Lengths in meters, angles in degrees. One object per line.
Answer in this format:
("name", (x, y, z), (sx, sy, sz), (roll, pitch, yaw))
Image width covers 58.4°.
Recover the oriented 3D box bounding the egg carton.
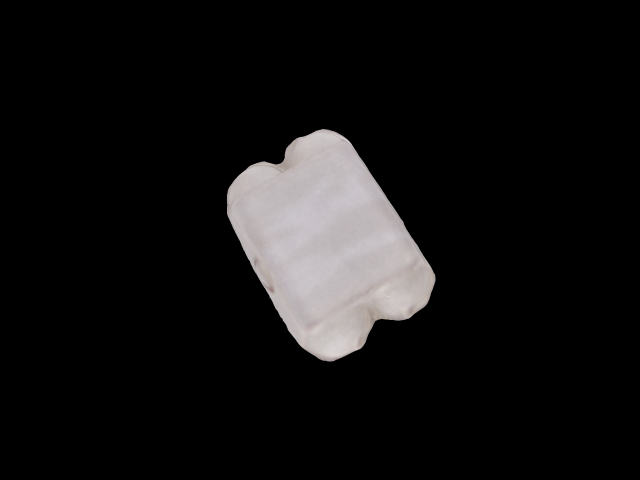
("egg carton", (0.004, 0.001, 0.400), (0.107, 0.069, 0.150), (-31, 78, -7))
